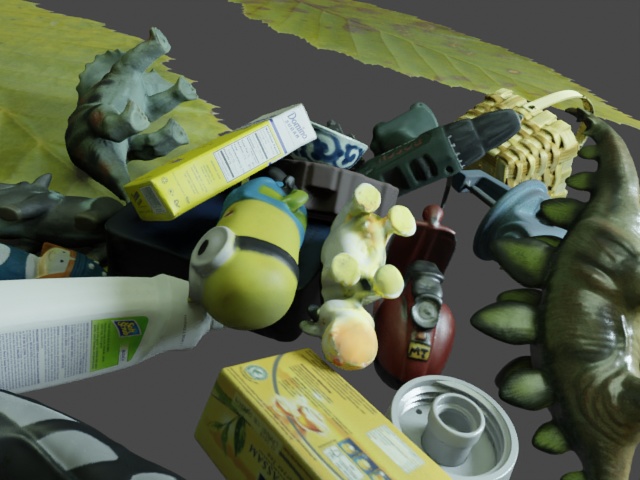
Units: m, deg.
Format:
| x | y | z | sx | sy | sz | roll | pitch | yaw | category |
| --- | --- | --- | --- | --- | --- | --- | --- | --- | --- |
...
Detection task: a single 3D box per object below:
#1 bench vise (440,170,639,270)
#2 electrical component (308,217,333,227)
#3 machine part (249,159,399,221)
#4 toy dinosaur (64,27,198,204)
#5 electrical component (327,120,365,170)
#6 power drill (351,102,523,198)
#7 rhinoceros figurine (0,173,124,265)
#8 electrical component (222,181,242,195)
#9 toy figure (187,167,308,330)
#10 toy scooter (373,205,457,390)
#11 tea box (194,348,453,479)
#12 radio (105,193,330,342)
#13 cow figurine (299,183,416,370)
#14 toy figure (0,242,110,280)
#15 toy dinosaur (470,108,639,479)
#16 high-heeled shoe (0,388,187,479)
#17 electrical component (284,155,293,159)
| x | y | z | sx | sy | sz | roll | pitch | yaw | category |
| --- | --- | --- | --- | --- | --- | --- | --- | --- | --- |
| 0.264 | -0.031 | 0.701 | 0.223 | 0.128 | 0.241 | -12 | 43 | -34 | bench vise |
| -0.001 | -0.002 | 0.634 | 0.094 | 0.063 | 0.021 | 10 | 65 | 20 | electrical component |
| 0.002 | -0.051 | 0.640 | 0.179 | 0.056 | 0.179 | 11 | -2 | 0 | machine part |
| -0.284 | -0.162 | 0.746 | 0.192 | 0.131 | 0.405 | -23 | 37 | 22 | toy dinosaur |
| 0.041 | -0.146 | 0.863 | 0.045 | 0.078 | 0.102 | -17 | 29 | 3 | electrical component |
| 0.151 | -0.134 | 0.763 | 0.232 | 0.085 | 0.207 | -27 | 26 | 12 | power drill |
| -0.304 | -0.031 | 0.585 | 0.190 | 0.073 | 0.112 | 10 | 34 | -1 | rhinoceros figurine |
| -0.125 | -0.080 | 0.687 | 0.119 | 0.047 | 0.075 | -21 | 34 | 5 | electrical component |
| -0.051 | 0.000 | 0.468 | 0.089 | 0.082 | 0.180 | 12 | 32 | 6 | toy figure |
| 0.095 | 0.046 | 0.519 | 0.075 | 0.135 | 0.184 | 13 | 34 | 0 | toy scooter |
| 0.004 | 0.155 | 0.369 | 0.098 | 0.068 | 0.170 | 1 | 27 | -49 | tea box |
| -0.102 | 0.015 | 0.572 | 0.230 | 0.073 | 0.131 | 16 | 34 | 12 | radio |
| 0.024 | 0.041 | 0.483 | 0.068 | 0.098 | 0.167 | 26 | 58 | -13 | cow figurine |
| -0.283 | 0.032 | 0.514 | 0.154 | 0.058 | 0.064 | 2 | 73 | -15 | toy figure |
| 0.252 | 0.045 | 0.482 | 0.199 | 0.104 | 0.471 | 6 | 56 | 34 | toy dinosaur |
| -0.140 | 0.170 | 0.360 | 0.249 | 0.086 | 0.145 | 27 | -7 | -12 | high-heeled shoe |
| -0.043 | -0.126 | 0.815 | 0.115 | 0.058 | 0.134 | -1 | 34 | -13 | electrical component |
